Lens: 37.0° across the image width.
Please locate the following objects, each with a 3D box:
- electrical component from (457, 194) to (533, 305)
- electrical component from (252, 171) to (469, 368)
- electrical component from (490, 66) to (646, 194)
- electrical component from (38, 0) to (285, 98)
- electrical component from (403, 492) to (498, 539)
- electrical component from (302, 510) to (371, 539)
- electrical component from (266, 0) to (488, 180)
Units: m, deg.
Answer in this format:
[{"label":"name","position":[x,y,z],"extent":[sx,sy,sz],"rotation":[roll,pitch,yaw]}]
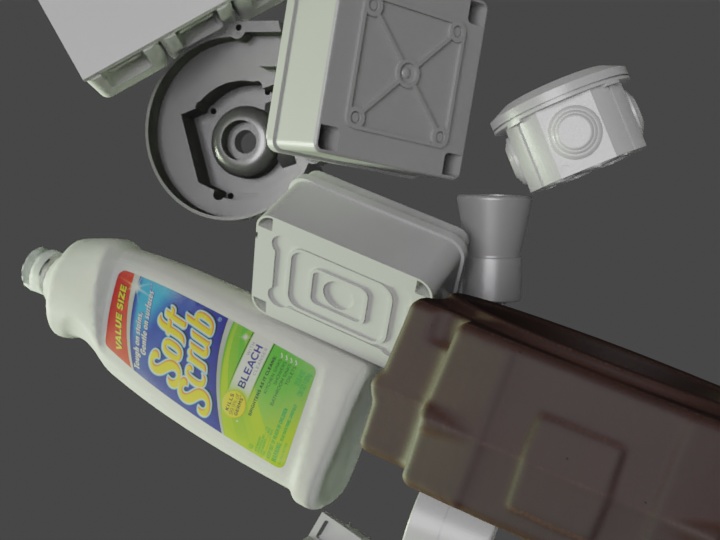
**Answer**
[{"label":"electrical component","position":[0.078,-0.012,0.634],"extent":[0.044,0.044,0.065],"rotation":[3,95,18]},{"label":"electrical component","position":[0.000,0.000,0.624],"extent":[0.113,0.057,0.078],"rotation":[23,133,16]},{"label":"electrical component","position":[0.118,-0.078,0.602],"extent":[0.080,0.080,0.051],"rotation":[-22,88,16]},{"label":"electrical component","position":[-0.119,-0.184,0.664],"extent":[0.150,0.061,0.089],"rotation":[-30,87,-2]},{"label":"electrical component","position":[0.055,0.151,0.634],"extent":[0.047,0.055,0.055],"rotation":[19,95,13]},{"label":"electrical component","position":[0.013,0.208,0.641],"extent":[0.121,0.063,0.078],"rotation":[32,99,15]},{"label":"electrical component","position":[0.010,-0.112,0.617],"extent":[0.056,0.109,0.108],"rotation":[13,94,53]}]
